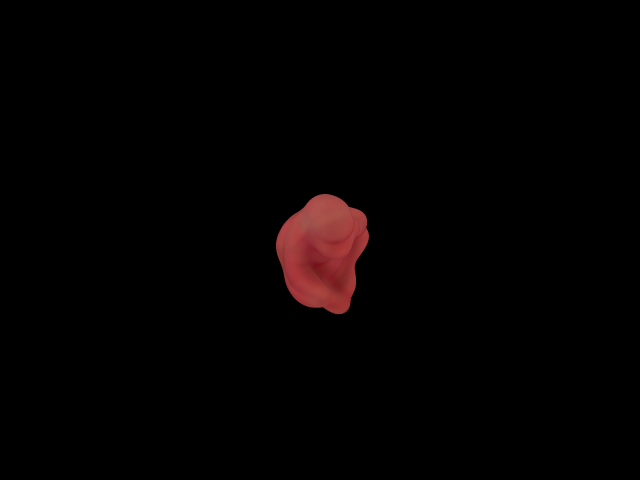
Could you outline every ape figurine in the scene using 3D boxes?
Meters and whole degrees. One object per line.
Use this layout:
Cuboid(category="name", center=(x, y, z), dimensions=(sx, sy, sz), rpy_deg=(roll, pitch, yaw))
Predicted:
Cuboid(category="ape figurine", center=(0.004, 0.001, 0.400), dimensions=(0.078, 0.092, 0.076), rpy_deg=(-38, 70, -16))
